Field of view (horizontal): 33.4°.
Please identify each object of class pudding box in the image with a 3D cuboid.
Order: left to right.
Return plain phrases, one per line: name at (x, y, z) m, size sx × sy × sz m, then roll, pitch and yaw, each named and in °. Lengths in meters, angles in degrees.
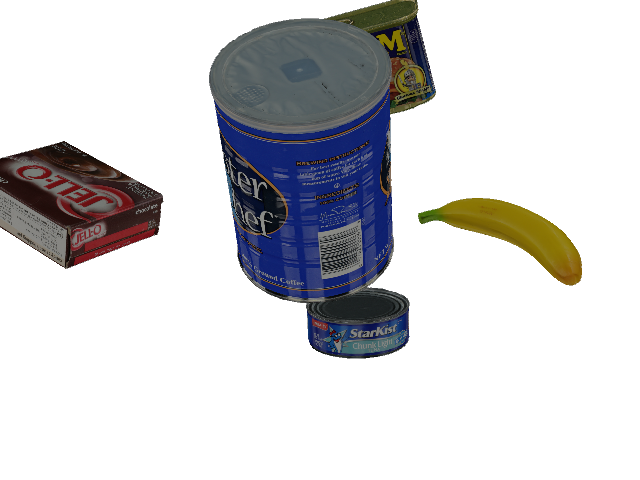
pudding box at (-0.186, -0.028, 0.775) m, size 0.114 × 0.039 × 0.089 m, roll 26°, pitch 30°, yaw 30°

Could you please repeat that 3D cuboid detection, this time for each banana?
banana at (0.187, -0.005, 1.036) m, size 0.069 × 0.037 × 0.198 m, roll -39°, pitch 38°, yaw -24°

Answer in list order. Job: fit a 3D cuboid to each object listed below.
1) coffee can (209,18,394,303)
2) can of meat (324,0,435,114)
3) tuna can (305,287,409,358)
coffee can at (-0.007, -0.047, 0.644) m, size 0.103 × 0.140 × 0.103 m, roll -3°, pitch 44°, yaw 2°
can of meat at (0.045, -0.155, 0.933) m, size 0.102 × 0.084 × 0.057 m, roll -13°, pitch 28°, yaw 9°
tuna can at (0.031, 0.068, 0.885) m, size 0.086 × 0.034 × 0.086 m, roll -2°, pitch 15°, yaw 0°
